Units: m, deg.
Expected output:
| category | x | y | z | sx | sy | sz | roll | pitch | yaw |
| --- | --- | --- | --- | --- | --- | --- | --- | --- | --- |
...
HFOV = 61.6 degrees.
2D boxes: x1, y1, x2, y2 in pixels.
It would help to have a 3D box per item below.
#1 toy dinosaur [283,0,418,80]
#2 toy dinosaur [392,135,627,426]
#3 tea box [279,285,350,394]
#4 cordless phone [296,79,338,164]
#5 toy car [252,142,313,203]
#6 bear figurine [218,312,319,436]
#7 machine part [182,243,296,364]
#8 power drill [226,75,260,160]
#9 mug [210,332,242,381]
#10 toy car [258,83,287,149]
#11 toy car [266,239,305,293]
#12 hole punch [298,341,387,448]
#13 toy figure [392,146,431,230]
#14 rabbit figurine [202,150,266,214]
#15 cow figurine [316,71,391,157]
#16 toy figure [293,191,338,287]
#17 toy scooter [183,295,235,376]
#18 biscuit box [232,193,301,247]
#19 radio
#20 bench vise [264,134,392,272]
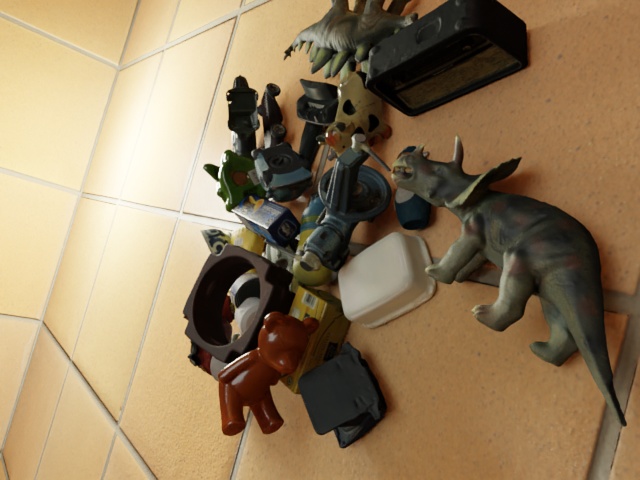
| category | x | y | z | sx | sy | sz | roll | pitch | yaw |
| --- | --- | --- | --- | --- | --- | --- | --- | --- | --- |
| toy dinosaur | 0.049 | -0.422 | 1.098 | 0.472 | 0.105 | 0.198 | 34 | 106 | 57 |
| toy dinosaur | 0.250 | 0.012 | 0.654 | 0.405 | 0.131 | 0.192 | 44 | 111 | 44 |
| tea box | -0.017 | 0.178 | 0.956 | 0.098 | 0.068 | 0.169 | 28 | 99 | 53 |
| cordless phone | 0.000 | -0.233 | 1.115 | 0.147 | 0.088 | 0.184 | 31 | 112 | 52 |
| toy car | -0.083 | -0.133 | 1.140 | 0.162 | 0.109 | 0.102 | 52 | 154 | 45 |
| bear figurine | -0.078 | 0.213 | 0.873 | 0.196 | 0.120 | 0.132 | -44 | 50 | 25 |
| machine part | -0.153 | 0.122 | 1.019 | 0.201 | 0.087 | 0.201 | 22 | 84 | 39 |
| power drill | -0.189 | -0.305 | 1.293 | 0.207 | 0.086 | 0.232 | -178 | 85 | -76 |
| mug | -0.158 | 0.249 | 1.107 | 0.107 | 0.080 | 0.109 | 3 | 72 | 41 |
| toy car | -0.113 | -0.286 | 1.287 | 0.089 | 0.053 | 0.202 | 120 | 148 | -50 |
| toy car | -0.065 | 0.074 | 1.071 | 0.073 | 0.056 | 0.202 | -41 | 46 | 35 |
| hole punch | 0.042 | 0.252 | 0.852 | 0.116 | 0.092 | 0.142 | -30 | 43 | 4 |
| toy figure | 0.149 | -0.092 | 0.870 | 0.064 | 0.057 | 0.154 | -5 | 64 | 10 |
| rabbit figurine | -0.208 | -0.127 | 1.269 | 0.159 | 0.121 | 0.170 | 53 | 157 | 1 |
| cow figurine | 0.063 | -0.219 | 0.972 | 0.085 | 0.127 | 0.195 | -23 | 56 | 49 |
| toy figure | -0.003 | -0.002 | 0.995 | 0.082 | 0.089 | 0.180 | 89 | -177 | -75 |
| toy scooter | -0.248 | 0.206 | 1.185 | 0.075 | 0.135 | 0.184 | -2 | 75 | 50 |
| biscuit box | -0.110 | -0.043 | 1.103 | 0.063 | 0.059 | 0.203 | -45 | 30 | -12 |
| radio | 0.187 | -0.281 | 0.834 | 0.230 | 0.131 | 0.073 | -16 | 62 | 48 |
| bench vise | 0.035 | -0.063 | 0.859 | 0.129 | 0.224 | 0.240 | 40 | 150 | 21 |
